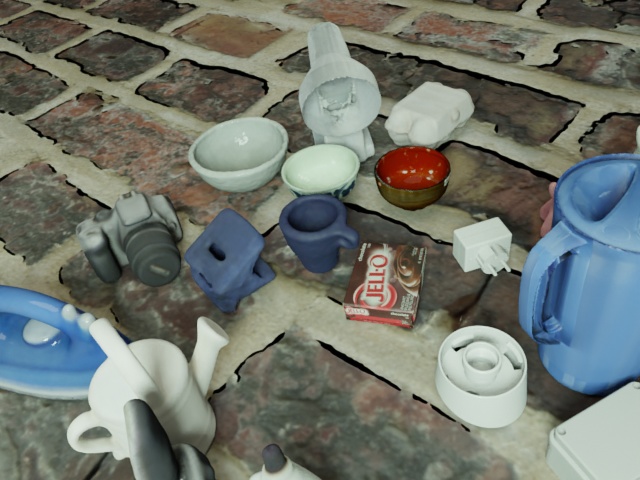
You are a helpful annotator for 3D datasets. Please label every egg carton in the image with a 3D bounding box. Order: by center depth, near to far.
[{"bbox_3d":[0.189,-0.211,0.980,0.107,0.069,0.150,28,55,33],"label":"egg carton"}]

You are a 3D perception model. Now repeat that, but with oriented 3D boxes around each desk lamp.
[{"bbox_3d":[0.025,-0.221,0.916,0.118,0.214,0.203,-11,43,-1],"label":"desk lamp"}]

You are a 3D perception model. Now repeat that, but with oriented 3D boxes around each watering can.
[{"bbox_3d":[-0.174,0.145,0.585,0.100,0.194,0.173,17,50,26],"label":"watering can"}]

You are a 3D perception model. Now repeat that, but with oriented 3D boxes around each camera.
[{"bbox_3d":[-0.264,0.004,0.818,0.143,0.101,0.136,-24,45,-15],"label":"camera"}]

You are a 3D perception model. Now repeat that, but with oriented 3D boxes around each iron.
[{"bbox_3d":[-0.324,0.108,0.691,0.257,0.142,0.119,6,46,16],"label":"iron"}]

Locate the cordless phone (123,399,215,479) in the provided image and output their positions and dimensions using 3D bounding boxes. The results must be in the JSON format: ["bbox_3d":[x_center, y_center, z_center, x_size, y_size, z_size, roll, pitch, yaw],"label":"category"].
[{"bbox_3d":[-0.133,0.233,0.491,0.094,0.185,0.147,-22,44,-12],"label":"cordless phone"}]

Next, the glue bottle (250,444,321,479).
[{"bbox_3d":[-0.028,0.221,0.493,0.078,0.173,0.037,-12,43,-1],"label":"glue bottle"}]

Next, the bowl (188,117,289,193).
[{"bbox_3d":[-0.128,-0.130,0.951,0.167,0.075,0.167,-5,43,5],"label":"bowl"}]

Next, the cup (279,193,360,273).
[{"bbox_3d":[0.007,0.003,0.772,0.117,0.095,0.092,23,52,30],"label":"cup"}]

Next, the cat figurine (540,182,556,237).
[{"bbox_3d":[0.361,-0.057,0.751,0.127,0.118,0.067,1,44,11],"label":"cat figurine"}]

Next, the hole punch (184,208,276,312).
[{"bbox_3d":[-0.127,0.026,0.776,0.101,0.091,0.108,-33,48,-22],"label":"hole punch"}]
